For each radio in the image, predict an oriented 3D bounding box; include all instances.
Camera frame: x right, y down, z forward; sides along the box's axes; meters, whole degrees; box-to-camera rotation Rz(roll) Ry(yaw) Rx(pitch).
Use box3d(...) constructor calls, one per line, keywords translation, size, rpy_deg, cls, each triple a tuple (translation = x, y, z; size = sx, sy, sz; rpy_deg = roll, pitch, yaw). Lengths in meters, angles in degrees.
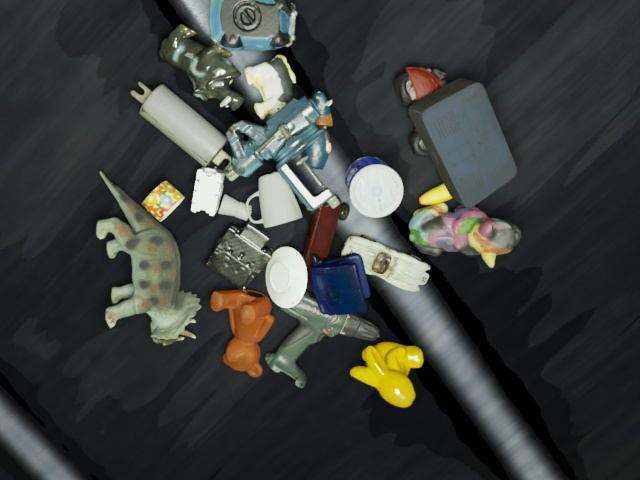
box3d(translation=(0.281, -0.189, 1.043), size=(0.131, 0.073, 0.229), rpy_deg=(-33, 118, 3), cls="radio")

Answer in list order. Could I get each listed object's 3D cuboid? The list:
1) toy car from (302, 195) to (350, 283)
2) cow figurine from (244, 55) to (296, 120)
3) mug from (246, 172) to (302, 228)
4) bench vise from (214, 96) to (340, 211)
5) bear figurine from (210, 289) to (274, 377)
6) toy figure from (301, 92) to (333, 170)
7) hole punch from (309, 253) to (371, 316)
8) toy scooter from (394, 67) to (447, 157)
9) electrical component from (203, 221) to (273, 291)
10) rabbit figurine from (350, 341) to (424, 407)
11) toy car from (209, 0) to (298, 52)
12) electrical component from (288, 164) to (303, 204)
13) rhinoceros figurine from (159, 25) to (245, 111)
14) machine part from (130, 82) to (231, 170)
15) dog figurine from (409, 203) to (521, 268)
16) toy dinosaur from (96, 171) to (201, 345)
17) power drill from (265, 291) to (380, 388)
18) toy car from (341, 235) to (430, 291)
box3d(translation=(-0.002, -0.003, 1.156), size=(0.089, 0.053, 0.202), rpy_deg=(8, 107, -24), cls="toy car")
box3d(translation=(-0.084, -0.277, 1.076), size=(0.098, 0.068, 0.167), rpy_deg=(-20, 106, -2), cls="cow figurine")
box3d(translation=(-0.102, -0.084, 1.123), size=(0.110, 0.081, 0.107), rpy_deg=(-13, 94, 3), cls="mug")
box3d(translation=(-0.061, -0.143, 1.020), size=(0.223, 0.129, 0.240), rpy_deg=(-39, 96, -1), cls="bench vise")
box3d(translation=(-0.177, 0.209, 1.176), size=(0.120, 0.132, 0.195), rpy_deg=(22, 101, 25), cls="bear figurine")
box3d(translation=(-0.007, -0.222, 1.096), size=(0.064, 0.058, 0.154), rpy_deg=(6, 100, -8), cls="toy figure")
box3d(translation=(0.041, 0.096, 1.110), size=(0.116, 0.092, 0.142), rpy_deg=(-14, 104, 7), cls="hole punch")
box3d(translation=(0.232, -0.268, 1.079), size=(0.135, 0.075, 0.183), rpy_deg=(-18, 107, 3), cls="toy scooter")
box3d(translation=(-0.169, 0.027, 1.159), size=(0.115, 0.058, 0.134), rpy_deg=(34, 102, -11), cls="electrical component")
box3d(translation=(0.156, 0.291, 1.177), size=(0.162, 0.173, 0.122), rpy_deg=(30, 106, -13), cls="rabbit figurine")
box3d(translation=(-0.126, -0.411, 1.018), size=(0.162, 0.103, 0.109), rpy_deg=(2, 102, -6), cls="toy car")
box3d(translation=(-0.053, -0.121, 1.117), size=(0.021, 0.063, 0.094), rpy_deg=(-27, 107, 6), cls="electrical component")
box3d(translation=(-0.225, -0.333, 1.053), size=(0.190, 0.073, 0.112), rpy_deg=(37, 100, -10), cls="rhinoceros figurine")
box3d(translation=(-0.271, -0.227, 1.078), size=(0.243, 0.079, 0.079), rpy_deg=(39, 101, -10), cls="machine part")
box3d(translation=(0.286, -0.010, 1.075), size=(0.192, 0.219, 0.108), rpy_deg=(-5, 102, -1), cls="dog figurine")
box3d(translation=(-0.358, 0.054, 1.138), size=(0.192, 0.131, 0.404), rpy_deg=(-5, 101, -13), cls="toy dinosaur")
box3d(translation=(-0.010, 0.227, 1.204), size=(0.232, 0.086, 0.207), rpy_deg=(32, 106, -7), cls="power drill")
box3d(translation=(0.144, 0.051, 1.171), size=(0.202, 0.056, 0.073), rpy_deg=(22, 103, -6), cls="toy car")
